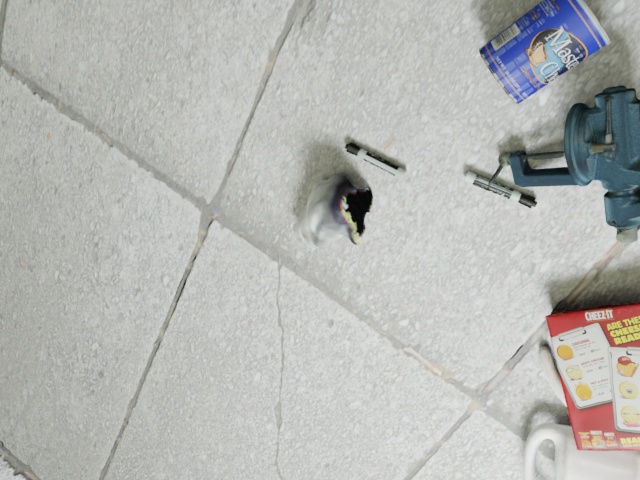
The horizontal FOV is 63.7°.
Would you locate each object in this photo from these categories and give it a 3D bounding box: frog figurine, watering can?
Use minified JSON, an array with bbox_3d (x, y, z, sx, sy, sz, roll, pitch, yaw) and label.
[{"bbox_3d":[0.003,-0.048,0.952,0.159,0.122,0.139,-8,72,36],"label":"frog figurine"},{"bbox_3d":[0.472,0.364,0.887,0.224,0.105,0.345,3,99,23],"label":"watering can"}]
